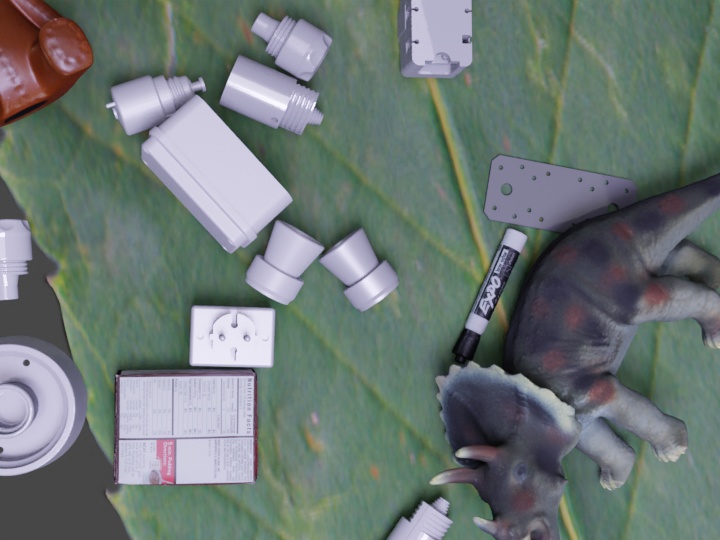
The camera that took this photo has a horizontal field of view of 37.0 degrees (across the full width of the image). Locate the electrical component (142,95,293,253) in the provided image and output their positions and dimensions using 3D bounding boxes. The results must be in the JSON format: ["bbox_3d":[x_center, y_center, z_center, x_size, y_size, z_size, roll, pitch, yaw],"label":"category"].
[{"bbox_3d":[-0.114,-0.072,0.842,0.057,0.078,0.113,-44,95,-11],"label":"electrical component"}]

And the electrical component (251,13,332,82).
[{"bbox_3d":[-0.058,-0.185,0.872,0.062,0.043,0.043,31,84,-6],"label":"electrical component"}]

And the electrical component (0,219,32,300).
[{"bbox_3d":[-0.275,-0.008,0.831,0.043,0.043,0.062,-4,91,-10],"label":"electrical component"}]

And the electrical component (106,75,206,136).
[{"bbox_3d":[-0.161,-0.136,0.855,0.078,0.040,0.040,-20,92,-10],"label":"electrical component"}]

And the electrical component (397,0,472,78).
[{"bbox_3d":[0.061,-0.207,0.886,0.050,0.056,0.089,0,89,-9],"label":"electrical component"}]

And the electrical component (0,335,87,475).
[{"bbox_3d":[-0.266,0.105,0.821,0.108,0.060,0.108,0,88,-9],"label":"electrical component"}]

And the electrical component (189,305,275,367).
[{"bbox_3d":[-0.100,0.052,0.842,0.066,0.077,0.047,2,88,-9],"label":"electrical component"}]

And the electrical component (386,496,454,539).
[{"bbox_3d":[0.047,0.222,0.879,0.043,0.043,0.081,36,83,-7],"label":"electrical component"}]

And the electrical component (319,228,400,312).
[{"bbox_3d":[0.000,0.000,0.876,0.045,0.045,0.055,-38,95,-8],"label":"electrical component"}]

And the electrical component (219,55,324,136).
[{"bbox_3d":[-0.068,-0.137,0.869,0.081,0.043,0.043,23,85,-8],"label":"electrical component"}]

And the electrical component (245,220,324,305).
[{"bbox_3d":[-0.061,-0.006,0.863,0.045,0.045,0.055,30,94,-7],"label":"electrical component"}]
